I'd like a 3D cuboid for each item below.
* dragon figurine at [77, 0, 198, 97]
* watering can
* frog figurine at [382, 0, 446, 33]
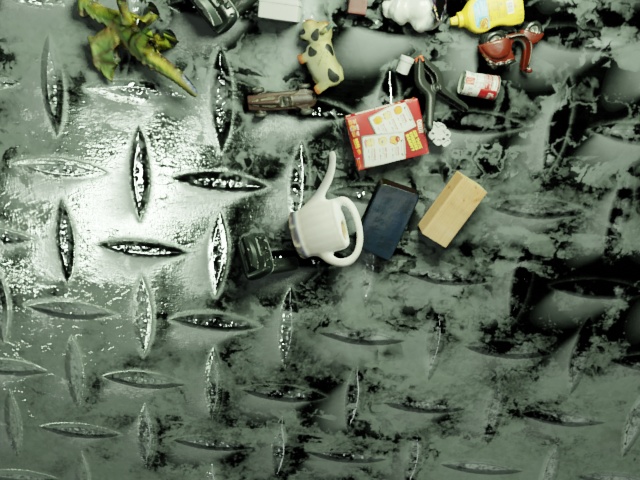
[{"bbox_3d":[-0.543,-0.542,1.468,0.240,0.124,0.406,-23,105,28],"label":"dragon figurine"},{"bbox_3d":[0.005,-0.080,1.581,0.223,0.104,0.348,-16,88,14],"label":"watering can"},{"bbox_3d":[0.257,-0.632,1.407,0.159,0.125,0.135,-4,123,42],"label":"frog figurine"}]
